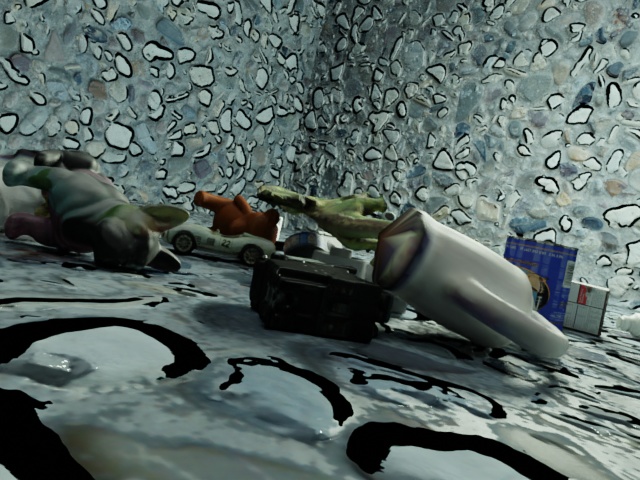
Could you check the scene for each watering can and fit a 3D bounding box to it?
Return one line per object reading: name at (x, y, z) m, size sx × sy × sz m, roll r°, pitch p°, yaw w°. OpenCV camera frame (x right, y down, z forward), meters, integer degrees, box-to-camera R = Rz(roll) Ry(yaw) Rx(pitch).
watering can at (0.168, 0.048, 0.639) m, size 0.224 × 0.103 × 0.349 m, roll 31°, pitch 7°, yaw -2°

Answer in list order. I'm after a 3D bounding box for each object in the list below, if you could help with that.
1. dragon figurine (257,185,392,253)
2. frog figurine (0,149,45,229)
dragon figurine at (0.003, -0.047, 0.932) m, size 0.242 × 0.122 × 0.411 m, roll 11°, pitch 3°, yaw -10°
frog figurine at (-0.442, -0.049, 0.690) m, size 0.136 × 0.120 × 0.163 m, roll 21°, pitch 33°, yaw -26°
